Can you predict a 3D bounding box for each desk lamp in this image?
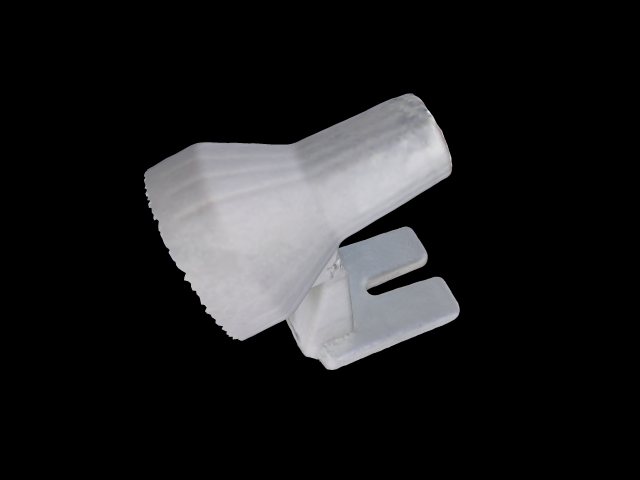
[{"bbox_3d":[0.004,0.001,0.400,0.203,0.214,0.117,-20,58,-12],"label":"desk lamp"}]
